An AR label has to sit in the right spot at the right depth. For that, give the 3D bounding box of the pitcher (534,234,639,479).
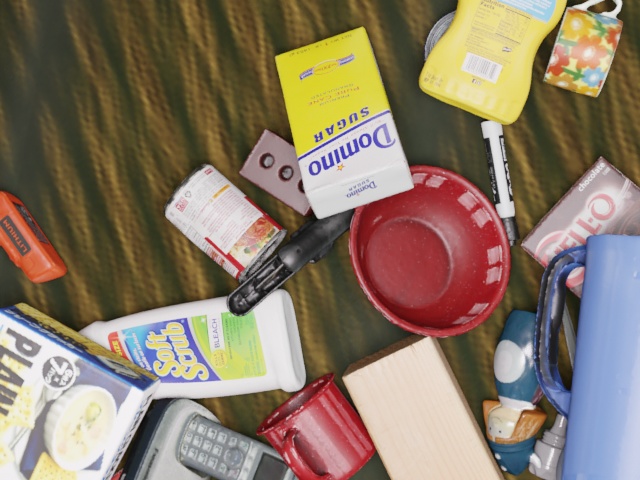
[{"bbox_3d":[0.265,0.118,0.905,0.145,0.149,0.243,11,86,-7],"label":"pitcher"}]

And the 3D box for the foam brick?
[{"bbox_3d":[-0.029,-0.064,1.024,0.078,0.051,0.053,32,95,5],"label":"foam brick"}]

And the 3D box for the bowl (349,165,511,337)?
[{"bbox_3d":[0.094,0.015,0.990,0.162,0.055,0.162,5,74,-18],"label":"bowl"}]

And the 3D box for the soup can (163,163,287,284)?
[{"bbox_3d":[-0.091,-0.016,1.025,0.102,0.068,0.068,41,96,5],"label":"soup can"}]

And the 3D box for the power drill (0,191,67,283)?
[{"bbox_3d":[-0.348,0.055,1.050,0.187,0.057,0.184,-35,86,-2],"label":"power drill"}]

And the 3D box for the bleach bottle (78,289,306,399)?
[{"bbox_3d":[-0.146,0.116,1.039,0.251,0.068,0.102,-11,84,9],"label":"bleach bottle"}]

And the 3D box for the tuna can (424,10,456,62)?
[{"bbox_3d":[0.140,-0.175,1.007,0.086,0.033,0.086,0,92,7],"label":"tuna can"}]

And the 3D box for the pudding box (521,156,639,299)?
[{"bbox_3d":[0.257,-0.007,0.995,0.090,0.039,0.113,41,96,4],"label":"pudding box"}]

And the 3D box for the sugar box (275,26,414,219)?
[{"bbox_3d":[0.019,-0.110,0.973,0.093,0.048,0.176,-19,51,7],"label":"sugar box"}]

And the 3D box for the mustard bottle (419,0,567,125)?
[{"bbox_3d":[0.166,-0.207,0.955,0.096,0.058,0.191,23,94,4],"label":"mustard bottle"}]

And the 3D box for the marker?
[{"bbox_3d":[0.172,-0.054,1.014,0.020,0.020,0.121,-9,91,7],"label":"marker"}]

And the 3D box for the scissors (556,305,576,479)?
[{"bbox_3d":[0.236,0.162,0.994,0.096,0.016,0.202,-24,90,-29],"label":"scissors"}]

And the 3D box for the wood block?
[{"bbox_3d":[0.107,0.196,0.995,0.091,0.090,0.206,-26,88,6],"label":"wood block"}]

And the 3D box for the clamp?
[{"bbox_3d":[-0.006,0.001,0.975,0.171,0.120,0.039,-42,97,-31],"label":"clamp"}]

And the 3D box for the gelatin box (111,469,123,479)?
[{"bbox_3d":[-0.175,0.268,1.063,0.073,0.030,0.089,-37,87,7],"label":"gelatin box"}]

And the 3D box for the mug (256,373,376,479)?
[{"bbox_3d":[-0.003,0.188,0.999,0.093,0.117,0.081,-36,92,19],"label":"mug"}]
